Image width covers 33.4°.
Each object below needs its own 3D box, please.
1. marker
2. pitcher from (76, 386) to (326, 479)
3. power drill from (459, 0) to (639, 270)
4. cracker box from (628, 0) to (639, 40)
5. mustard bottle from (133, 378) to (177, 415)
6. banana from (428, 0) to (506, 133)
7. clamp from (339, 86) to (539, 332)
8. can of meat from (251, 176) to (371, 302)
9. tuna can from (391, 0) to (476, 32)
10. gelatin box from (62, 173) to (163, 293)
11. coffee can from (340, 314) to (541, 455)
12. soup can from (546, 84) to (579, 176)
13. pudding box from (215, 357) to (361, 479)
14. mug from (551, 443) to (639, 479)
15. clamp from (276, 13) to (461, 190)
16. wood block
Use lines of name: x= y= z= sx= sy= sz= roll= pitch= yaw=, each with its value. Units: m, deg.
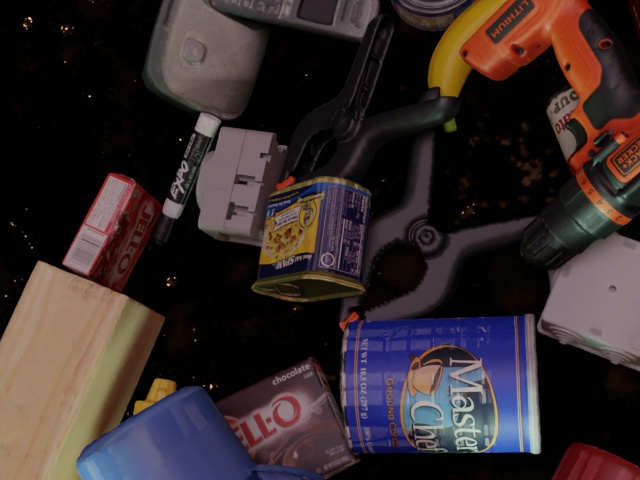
marker: x=-0.116 y=-0.050 z=0.912 sx=0.020 sy=0.020 sz=0.121 roll=28 pitch=104 yaw=17
pitcher: x=-0.061 y=0.225 z=0.761 sx=0.149 sy=0.145 sz=0.243 roll=-28 pitch=83 yaw=-33
power drill: x=0.185 y=-0.094 z=0.796 sx=0.185 sy=0.057 sz=0.188 roll=-43 pitch=63 yaw=25
cracker box: x=0.356 y=-0.221 z=0.851 sx=0.214 sy=0.072 sz=0.164 roll=-13 pitch=73 yaw=9
mustard bottle: x=-0.142 y=0.206 z=0.846 sx=0.096 sy=0.058 sz=0.191 roll=11 pitch=76 yaw=-1
banana: x=0.158 y=-0.179 z=0.902 sx=0.198 sy=0.037 sz=0.069 roll=-42 pitch=101 yaw=2
clamp: x=0.098 y=0.001 z=0.863 sx=0.164 sy=0.036 sz=0.210 roll=35 pitch=89 yaw=12
can of meat: x=-0.006 y=0.001 z=0.855 sx=0.102 sy=0.057 sz=0.084 roll=-12 pitch=66 yaw=53
tuna can: x=0.101 y=-0.227 z=0.925 sx=0.086 sy=0.033 sz=0.086 roll=-3 pitch=75 yaw=11
gelatin box: x=-0.172 y=-0.005 z=0.903 sx=0.030 sy=0.073 sz=0.089 roll=23 pitch=81 yaw=16
coffee can: x=0.093 y=0.109 z=0.801 sx=0.140 sy=0.102 sz=0.103 roll=-3 pitch=75 yaw=11
soup can: x=0.226 y=-0.072 z=0.840 sx=0.068 sy=0.068 sz=0.102 roll=-19 pitch=72 yaw=6
pudding box: x=-0.035 y=0.158 z=0.848 sx=0.113 sy=0.039 sz=0.090 roll=-26 pitch=72 yaw=5
mug: x=0.209 y=0.205 z=0.766 sx=0.117 sy=0.093 sz=0.081 roll=33 pitch=77 yaw=-13
clamp: x=0.035 y=-0.090 z=0.873 sx=0.172 sy=0.039 sz=0.120 roll=-54 pitch=48 yaw=16
wood block: x=-0.218 y=0.134 z=0.866 sx=0.090 sy=0.090 sz=0.206 roll=20 pitch=81 yaw=16
